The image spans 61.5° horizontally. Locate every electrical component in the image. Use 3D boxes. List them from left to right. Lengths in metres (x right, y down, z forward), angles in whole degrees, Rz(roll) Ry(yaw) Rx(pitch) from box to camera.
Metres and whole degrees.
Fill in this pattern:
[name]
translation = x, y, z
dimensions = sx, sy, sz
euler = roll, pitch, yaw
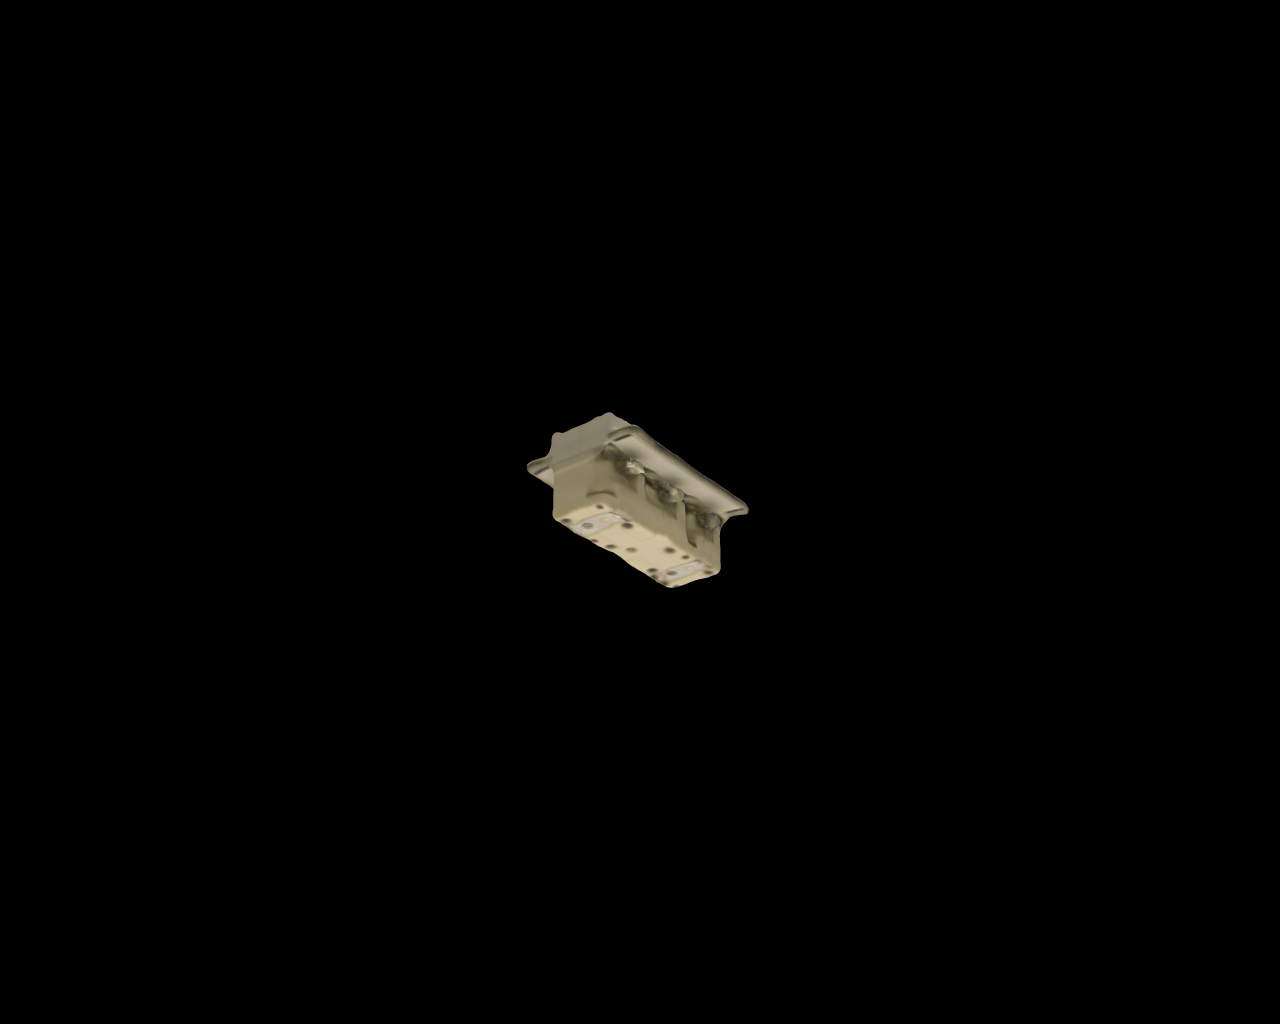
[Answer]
[electrical component]
translation = 0.001, -0.003, 0.650
dimensions = 0.078, 0.063, 0.121
euler = -19, -34, 31
